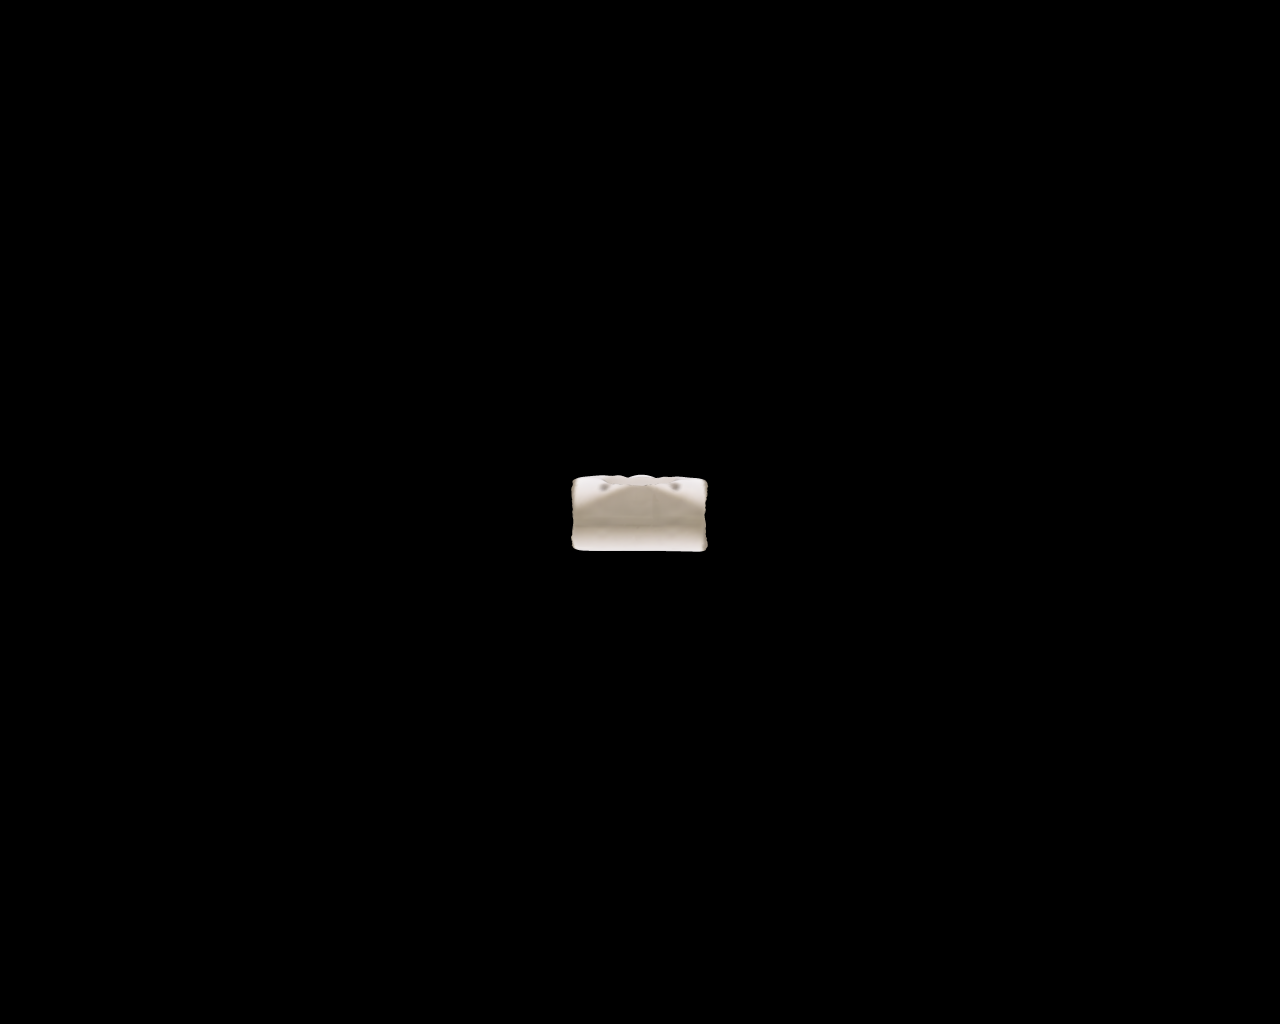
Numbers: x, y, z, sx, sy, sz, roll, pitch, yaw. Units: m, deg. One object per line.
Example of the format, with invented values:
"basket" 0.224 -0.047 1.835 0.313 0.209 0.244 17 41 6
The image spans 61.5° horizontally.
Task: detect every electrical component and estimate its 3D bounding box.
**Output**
"electrical component" 0.001 -0.003 0.650 0.077 0.044 0.079 0 12 2
